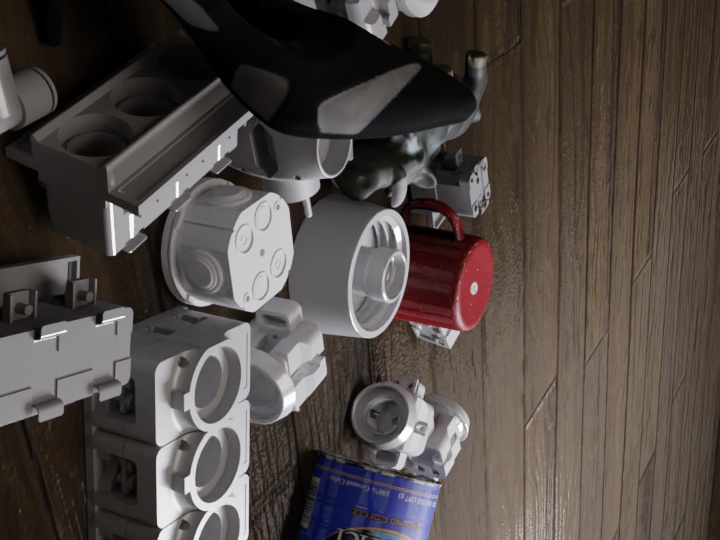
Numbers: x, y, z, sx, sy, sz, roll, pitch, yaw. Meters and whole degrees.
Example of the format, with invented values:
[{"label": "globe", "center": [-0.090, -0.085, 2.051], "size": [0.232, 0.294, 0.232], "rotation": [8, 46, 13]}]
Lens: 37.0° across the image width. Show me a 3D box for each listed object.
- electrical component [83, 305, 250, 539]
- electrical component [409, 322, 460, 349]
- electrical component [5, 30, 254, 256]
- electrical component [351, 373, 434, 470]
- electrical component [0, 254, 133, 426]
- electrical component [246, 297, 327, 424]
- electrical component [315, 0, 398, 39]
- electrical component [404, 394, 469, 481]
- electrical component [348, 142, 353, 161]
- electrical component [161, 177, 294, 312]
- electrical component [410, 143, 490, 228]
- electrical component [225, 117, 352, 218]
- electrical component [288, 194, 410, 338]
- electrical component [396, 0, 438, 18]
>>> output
[{"label": "electrical component", "center": [-0.109, 0.108, 0.639], "size": [0.089, 0.062, 0.150], "rotation": [-25, 122, -58]}, {"label": "electrical component", "center": [0.075, 0.034, 0.988], "size": [0.055, 0.048, 0.066], "rotation": [-58, 148, -21]}, {"label": "electrical component", "center": [-0.111, -0.067, 0.562], "size": [0.121, 0.079, 0.063], "rotation": [-51, 157, -43]}, {"label": "electrical component", "center": [0.026, 0.126, 0.914], "size": [0.057, 0.058, 0.078], "rotation": [40, 65, -63]}, {"label": "electrical component", "center": [-0.167, 0.041, 0.502], "size": [0.121, 0.063, 0.078], "rotation": [-15, 113, -61]}, {"label": "electrical component", "center": [-0.060, 0.067, 0.725], "size": [0.057, 0.058, 0.078], "rotation": [-48, 140, -50]}, {"label": "electrical component", "center": [-0.009, -0.188, 0.729], "size": [0.078, 0.058, 0.057], "rotation": [-61, 151, -32]}, {"label": "electrical component", "center": [0.067, 0.153, 1.003], "size": [0.057, 0.058, 0.078], "rotation": [-52, 143, -37]}, {"label": "electrical component", "center": [-0.023, -0.107, 0.747], "size": [0.045, 0.045, 0.055], "rotation": [6, 95, -63]}, {"label": "electrical component", "center": [-0.081, -0.015, 0.661], "size": [0.080, 0.051, 0.080], "rotation": [-32, 127, -55]}, {"label": "electrical component", "center": [0.078, -0.075, 0.932], "size": [0.042, 0.064, 0.081], "rotation": [-52, 142, -41]}, {"label": "electrical component", "center": [-0.046, -0.068, 0.679], "size": [0.043, 0.077, 0.079], "rotation": [-49, 141, -45]}, {"label": "electrical component", "center": [0.000, 0.000, 0.812], "size": [0.108, 0.060, 0.108], "rotation": [-32, 127, -55]}, {"label": "electrical component", "center": [0.029, -0.229, 0.794], "size": [0.080, 0.051, 0.080], "rotation": [-32, 127, -55]}]
